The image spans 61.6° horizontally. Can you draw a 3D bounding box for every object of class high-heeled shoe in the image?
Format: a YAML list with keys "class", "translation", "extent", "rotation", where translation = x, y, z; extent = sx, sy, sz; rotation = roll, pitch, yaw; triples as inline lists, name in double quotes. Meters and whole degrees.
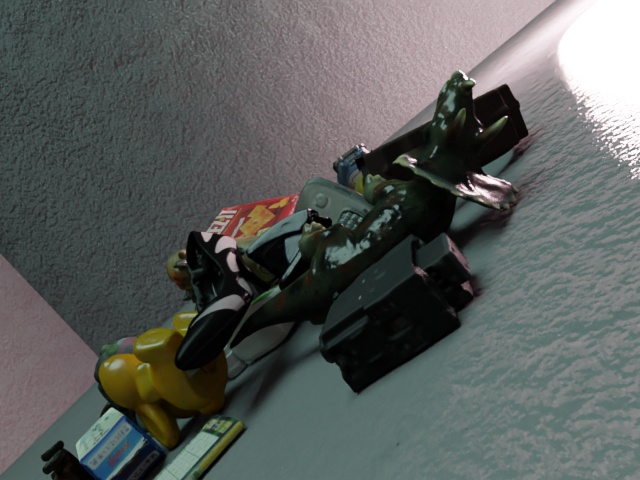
- class: "high-heeled shoe"
  translation: [-0.154, 0.059, 0.670]
  extent: [0.086, 0.145, 0.249]
  rotation: [-60, -6, 23]

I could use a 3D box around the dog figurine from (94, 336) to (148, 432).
- class: "dog figurine"
  translation: [-0.252, 0.180, 0.844]
  extent: [0.108, 0.192, 0.219]
  rotation: [-39, -18, -56]

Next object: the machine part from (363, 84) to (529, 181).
- class: "machine part"
  translation: [0.173, -0.131, 0.768]
  extent: [0.201, 0.087, 0.201]
  rotation: [-27, 4, -3]

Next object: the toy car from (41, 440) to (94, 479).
- class: "toy car"
  translation: [-0.378, 0.354, 0.810]
  extent: [0.053, 0.089, 0.202]
  rotation: [-43, 9, -28]

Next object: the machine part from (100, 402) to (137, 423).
- class: "machine part"
  translation: [-0.360, 0.312, 1.017]
  extent: [0.079, 0.079, 0.243]
  rotation: [-41, 7, -8]

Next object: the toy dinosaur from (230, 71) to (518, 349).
- class: "toy dinosaur"
  translation: [0.057, 0.009, 0.585]
  extent: [0.405, 0.131, 0.192]
  rotation: [-47, 6, -2]

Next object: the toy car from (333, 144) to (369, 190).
- class: "toy car"
  translation: [0.102, -0.133, 1.213]
  extent: [0.109, 0.161, 0.103]
  rotation: [-34, 51, -3]

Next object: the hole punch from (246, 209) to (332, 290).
- class: "hole punch"
  translation: [-0.026, 0.018, 0.744]
  extent: [0.092, 0.142, 0.116]
  rotation: [31, 82, 37]

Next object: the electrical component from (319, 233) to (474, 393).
- class: "electrical component"
  translation: [0.067, 0.052, 0.464]
  extent: [0.134, 0.058, 0.115]
  rotation: [-39, 9, 15]

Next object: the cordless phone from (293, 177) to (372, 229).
- class: "cordless phone"
  translation: [-0.002, -0.003, 0.857]
  extent: [0.184, 0.147, 0.088]
  rotation: [-49, -28, -28]

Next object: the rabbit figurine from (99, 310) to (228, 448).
- class: "rabbit figurine"
  translation: [-0.211, 0.182, 0.716]
  extent: [0.173, 0.162, 0.122]
  rotation: [-14, 18, 20]

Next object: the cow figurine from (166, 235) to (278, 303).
- class: "cow figurine"
  translation: [-0.145, 0.039, 0.838]
  extent: [0.195, 0.085, 0.127]
  rotation: [-7, 15, 8]

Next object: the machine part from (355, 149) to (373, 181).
- class: "machine part"
  translation: [0.104, -0.090, 0.907]
  extent: [0.084, 0.139, 0.039]
  rotation: [-41, -30, 25]

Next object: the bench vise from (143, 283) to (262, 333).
- class: "bench vise"
  translation: [-0.192, 0.143, 0.944]
  extent: [0.224, 0.129, 0.240]
  rotation: [-27, -13, -16]

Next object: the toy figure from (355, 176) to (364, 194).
- class: "toy figure"
  translation: [0.141, -0.112, 0.960]
  extent: [0.180, 0.089, 0.082]
  rotation: [-38, -1, 41]

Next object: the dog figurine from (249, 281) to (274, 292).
- class: "dog figurine"
  translation: [-0.122, 0.101, 1.104]
  extent: [0.191, 0.172, 0.121]
  rotation: [0, 50, 19]
